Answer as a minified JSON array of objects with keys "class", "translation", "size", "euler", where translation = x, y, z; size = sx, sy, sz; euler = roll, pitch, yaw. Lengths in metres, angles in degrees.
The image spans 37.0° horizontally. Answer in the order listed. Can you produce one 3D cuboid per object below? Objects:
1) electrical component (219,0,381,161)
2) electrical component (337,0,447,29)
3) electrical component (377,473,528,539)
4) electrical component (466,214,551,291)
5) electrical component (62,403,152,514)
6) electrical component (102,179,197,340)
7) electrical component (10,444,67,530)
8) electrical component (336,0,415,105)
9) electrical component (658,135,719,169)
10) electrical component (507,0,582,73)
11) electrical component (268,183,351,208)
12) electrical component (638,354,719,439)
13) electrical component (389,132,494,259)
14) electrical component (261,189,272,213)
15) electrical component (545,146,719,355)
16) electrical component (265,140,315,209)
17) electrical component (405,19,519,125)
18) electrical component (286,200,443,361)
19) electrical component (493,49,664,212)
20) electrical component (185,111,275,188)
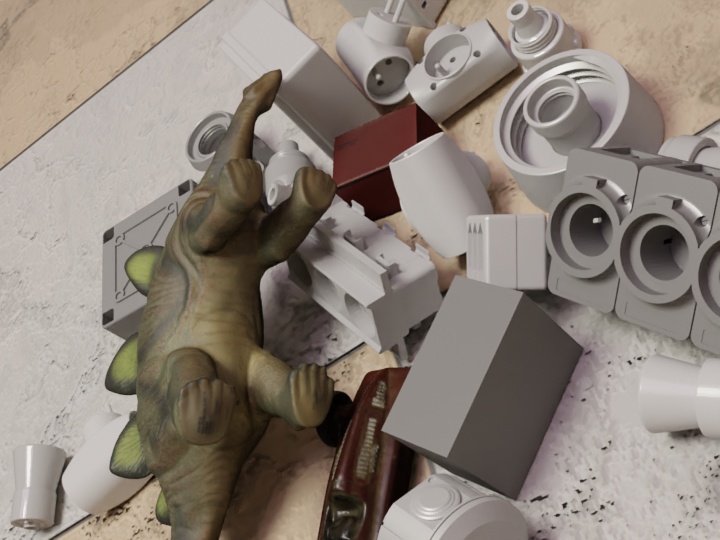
[{"class":"electrical component","translation":[-0.047,-0.152,0.877],"size":[0.056,0.109,0.108],"euler":[-45,45,3]},{"class":"electrical component","translation":[-0.011,-0.281,0.872],"size":[0.105,0.186,0.060],"euler":[22,79,45]},{"class":"electrical component","translation":[0.053,0.161,0.618],"size":[0.051,0.080,0.080],"euler":[24,80,50]},{"class":"electrical component","translation":[0.112,-0.012,0.692],"size":[0.077,0.066,0.047],"euler":[-1,92,-5]},{"class":"electrical component","translation":[-0.200,0.141,0.862],"size":[0.077,0.043,0.079],"euler":[-43,45,10]},{"class":"electrical component","translation":[-0.163,-0.004,0.914],"size":[0.109,0.056,0.108],"euler":[-28,49,23]},{"class":"electrical component","translation":[-0.270,0.183,0.896],"size":[0.044,0.044,0.065],"euler":[-19,58,29]},{"class":"electrical component","translation":[0.018,-0.186,0.869],"size":[0.079,0.043,0.077],"euler":[-68,31,28]},{"class":"electrical component","translation":[0.213,-0.057,0.650],"size":[0.055,0.045,0.045],"euler":[16,75,44]},{"class":"electrical component","translation":[0.128,-0.170,0.778],"size":[0.048,0.062,0.048],"euler":[-20,53,29]},{"class":"electrical component","translation":[-0.040,-0.051,0.836],"size":[0.048,0.062,0.048],"euler":[-36,47,52]},{"class":"electrical component","translation":[0.187,0.070,0.591],"size":[0.055,0.045,0.045],"euler":[0,64,38]},{"class":"electrical component","translation":[0.067,-0.059,0.756],"size":[0.044,0.077,0.079],"euler":[-22,13,42]},{"class":"electrical component","translation":[-0.094,-0.039,0.883],"size":[0.047,0.055,0.055],"euler":[-31,48,16]},{"class":"electrical component","translation":[0.184,-0.012,0.606],"size":[0.150,0.062,0.089],"euler":[23,113,45]},{"class":"electrical component","translation":[-0.057,-0.079,0.885],"size":[0.043,0.043,0.062],"euler":[-27,49,24]},{"class":"electrical component","translation":[0.073,-0.163,0.831],"size":[0.077,0.044,0.079],"euler":[-35,47,17]},{"class":"electrical component","translation":[0.000,0.000,0.769],"size":[0.063,0.078,0.121],"euler":[-31,40,-20]},{"class":"electrical component","translation":[0.141,-0.097,0.723],"size":[0.108,0.060,0.108],"euler":[-20,53,29]},{"class":"electrical component","translation":[-0.114,-0.102,0.936],"size":[0.058,0.057,0.078],"euler":[-48,44,4]}]
